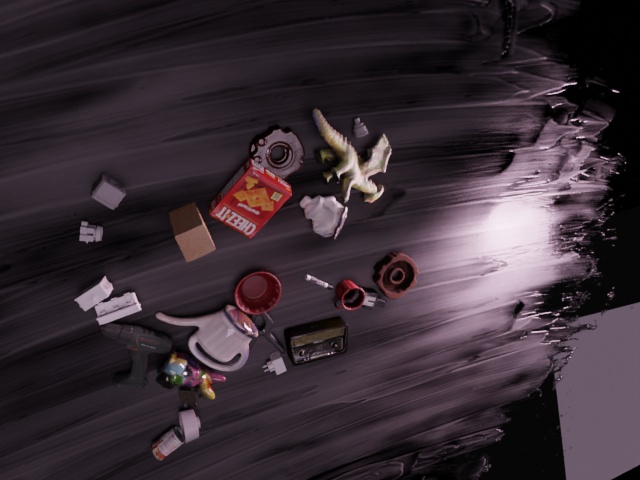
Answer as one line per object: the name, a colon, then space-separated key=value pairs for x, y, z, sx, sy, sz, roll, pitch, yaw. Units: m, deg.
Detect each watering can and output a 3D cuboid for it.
watering can: x=-0.359 y=0.302 z=1.729 sx=0.224 sy=0.105 sz=0.344 roll=-42 pitch=111 yaw=5

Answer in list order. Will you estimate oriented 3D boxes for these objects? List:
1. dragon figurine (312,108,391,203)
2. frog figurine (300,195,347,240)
dragon figurine: x=0.121 y=-0.277 z=1.696 sx=0.244 sy=0.124 sz=0.401 roll=-27 pitch=126 yaw=-17
frog figurine: x=0.005 y=-0.088 z=1.744 sx=0.160 sy=0.124 sz=0.135 roll=24 pitch=112 yaw=10
